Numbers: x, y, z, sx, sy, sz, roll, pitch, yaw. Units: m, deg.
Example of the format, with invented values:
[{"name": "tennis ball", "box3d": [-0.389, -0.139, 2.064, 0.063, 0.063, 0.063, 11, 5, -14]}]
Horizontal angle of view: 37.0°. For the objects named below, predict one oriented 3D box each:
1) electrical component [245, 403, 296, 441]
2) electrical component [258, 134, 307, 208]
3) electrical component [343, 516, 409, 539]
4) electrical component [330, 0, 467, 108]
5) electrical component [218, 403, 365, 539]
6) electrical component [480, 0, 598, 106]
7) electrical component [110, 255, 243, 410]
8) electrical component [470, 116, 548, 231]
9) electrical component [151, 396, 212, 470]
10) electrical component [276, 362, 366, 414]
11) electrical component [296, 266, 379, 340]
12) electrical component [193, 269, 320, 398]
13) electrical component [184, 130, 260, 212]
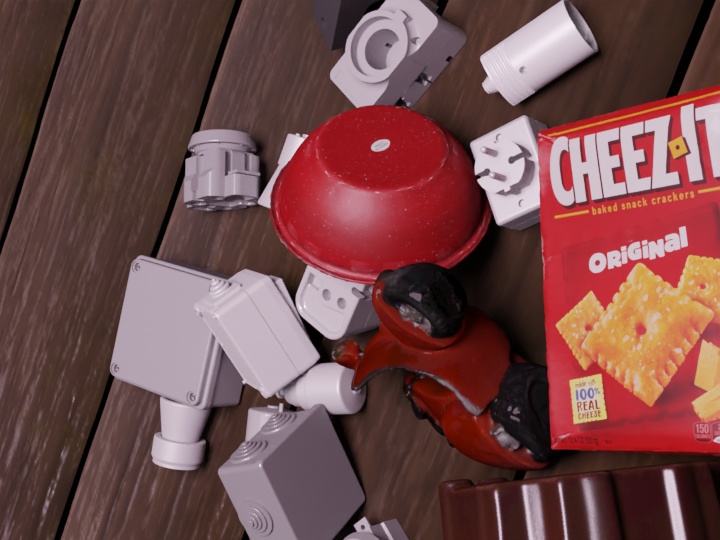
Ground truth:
[{"name": "electrical component", "box3d": [-0.073, 0.144, 0.865, 0.040, 0.040, 0.078, 5, 89, 33]}, {"name": "electrical component", "box3d": [-0.051, -0.077, 0.870, 0.044, 0.044, 0.065, 21, 93, 32]}, {"name": "electrical component", "box3d": [0.011, 0.216, 0.796, 0.048, 0.055, 0.066, -42, 66, 23]}, {"name": "electrical component", "box3d": [0.027, -0.163, 0.817, 0.089, 0.056, 0.050, -49, 63, 20]}, {"name": "electrical component", "box3d": [-0.051, 0.161, 0.807, 0.048, 0.100, 0.099, -15, 105, 36]}, {"name": "electrical component", "box3d": [0.122, -0.150, 0.762, 0.081, 0.043, 0.043, -32, 70, 27]}, {"name": "electrical component", "box3d": [-0.148, 0.052, 0.911, 0.109, 0.056, 0.108, 15, 94, 33]}, {"name": "electrical component", "box3d": [0.105, -0.069, 0.747, 0.047, 0.077, 0.065, -25, 73, 29]}, {"name": "electrical component", "box3d": [-0.152, 0.137, 0.914, 0.045, 0.045, 0.055, 11, 93, 33]}, {"name": "electrical component", "box3d": [-0.032, 0.093, 0.843, 0.078, 0.040, 0.040, -6, 83, 32]}, {"name": "electrical component", "box3d": [0.000, 0.000, 0.812, 0.054, 0.059, 0.095, 38, 119, 29]}, {"name": "electrical component", "box3d": [-0.081, 0.041, 0.838, 0.096, 0.061, 0.062, 59, 163, -18]}, {"name": "electrical component", "box3d": [-0.115, -0.084, 0.899, 0.078, 0.058, 0.057, -9, 78, 50]}]
